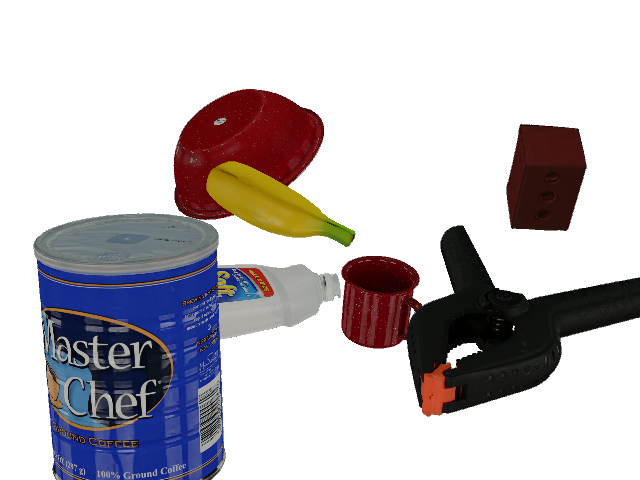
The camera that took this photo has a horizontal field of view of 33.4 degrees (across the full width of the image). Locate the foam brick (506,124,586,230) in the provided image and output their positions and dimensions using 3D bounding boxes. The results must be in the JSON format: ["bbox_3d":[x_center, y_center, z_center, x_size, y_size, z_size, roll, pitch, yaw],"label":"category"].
[{"bbox_3d":[0.194,-0.054,0.925,0.053,0.051,0.078,3,-44,1],"label":"foam brick"}]

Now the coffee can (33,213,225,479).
[{"bbox_3d":[-0.108,0.064,0.618,0.103,0.140,0.103,-1,16,0],"label":"coffee can"}]

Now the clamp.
[{"bbox_3d":[0.109,0.047,0.686,0.165,0.036,0.209,18,31,34],"label":"clamp"}]

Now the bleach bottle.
[{"bbox_3d":[-0.105,0.063,1.168,0.250,0.068,0.102,-8,36,-8],"label":"bleach bottle"}]

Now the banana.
[{"bbox_3d":[-0.050,-0.030,0.800,0.069,0.037,0.198,37,-4,-31],"label":"banana"}]

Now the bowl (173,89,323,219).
[{"bbox_3d":[-0.080,-0.093,1.007,0.162,0.055,0.162,-21,35,16],"label":"bowl"}]

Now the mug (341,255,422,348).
[{"bbox_3d":[0.077,0.080,1.273,0.117,0.081,0.093,25,34,33],"label":"mug"}]
